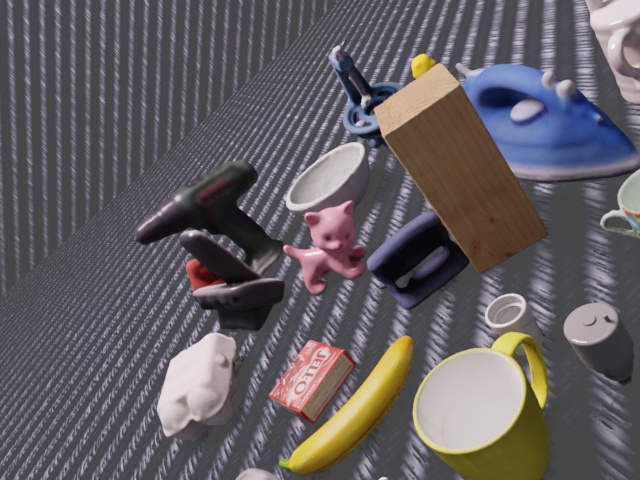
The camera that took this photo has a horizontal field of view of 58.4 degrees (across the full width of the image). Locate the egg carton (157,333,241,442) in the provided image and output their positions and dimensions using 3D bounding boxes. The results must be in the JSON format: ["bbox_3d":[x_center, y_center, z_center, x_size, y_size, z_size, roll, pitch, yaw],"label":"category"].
[{"bbox_3d":[-0.161,0.199,0.788,0.107,0.069,0.150,-33,26,15],"label":"egg carton"}]

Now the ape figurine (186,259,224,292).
[{"bbox_3d":[-0.203,0.071,1.029,0.076,0.092,0.077,-34,26,14],"label":"ape figurine"}]

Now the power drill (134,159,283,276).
[{"bbox_3d":[-0.172,-0.019,0.996,0.230,0.209,0.075,-48,26,-16],"label":"power drill"}]

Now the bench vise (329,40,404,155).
[{"bbox_3d":[0.068,-0.248,1.023,0.121,0.220,0.206,-46,26,-12],"label":"bench vise"}]

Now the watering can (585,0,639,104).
[{"bbox_3d":[0.370,-0.269,0.665,0.100,0.194,0.173,-20,32,37],"label":"watering can"}]

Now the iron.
[{"bbox_3d":[0.263,-0.159,0.697,0.119,0.142,0.257,-43,25,-5],"label":"iron"}]

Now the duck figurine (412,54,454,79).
[{"bbox_3d":[0.206,-0.310,1.090,0.077,0.086,0.104,-23,30,33],"label":"duck figurine"}]

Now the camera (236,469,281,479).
[{"bbox_3d":[-0.090,0.271,0.534,0.143,0.101,0.136,-48,26,-15],"label":"camera"}]

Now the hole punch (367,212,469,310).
[{"bbox_3d":[0.105,0.013,0.695,0.108,0.091,0.101,-39,25,3],"label":"hole punch"}]

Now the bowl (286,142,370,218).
[{"bbox_3d":[0.027,-0.087,0.989,0.167,0.075,0.167,-32,26,18],"label":"bowl"}]

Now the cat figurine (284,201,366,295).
[{"bbox_3d":[0.007,0.003,0.816,0.127,0.118,0.067,-27,28,26],"label":"cat figurine"}]

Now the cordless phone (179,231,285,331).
[{"bbox_3d":[-0.159,0.051,0.889,0.147,0.185,0.094,-13,37,45],"label":"cordless phone"}]
